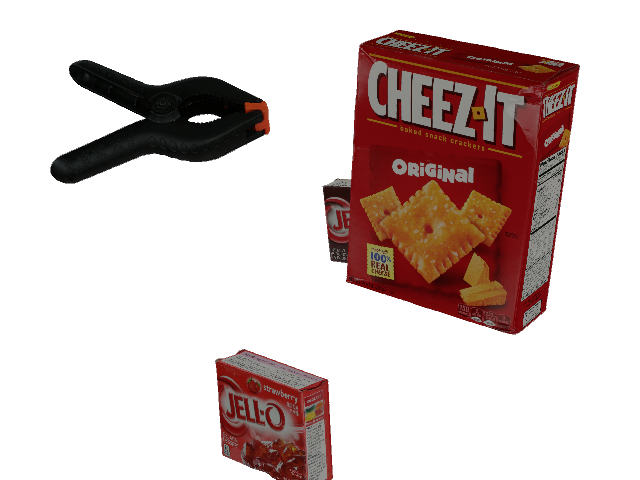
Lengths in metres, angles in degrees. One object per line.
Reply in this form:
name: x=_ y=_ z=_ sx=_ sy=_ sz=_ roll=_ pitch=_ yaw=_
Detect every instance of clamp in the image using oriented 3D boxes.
clamp: x=-0.128 y=-0.103 z=0.846 sx=0.171 sy=0.120 sz=0.039 roll=-6 pitch=-30 yaw=-6

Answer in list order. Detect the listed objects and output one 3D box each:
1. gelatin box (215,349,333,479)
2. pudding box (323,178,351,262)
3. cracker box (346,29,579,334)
gelatin box: x=-0.033 y=0.121 z=0.724 sx=0.030 sy=0.073 sz=0.089 roll=-17 pitch=21 yaw=-42
pudding box: x=0.061 y=-0.020 z=1.183 sx=0.114 sy=0.090 sz=0.039 roll=4 pitch=22 yaw=29
cracker box: x=0.108 y=-0.047 z=0.864 sx=0.164 sy=0.214 sz=0.072 roll=18 pitch=29 yaw=30
